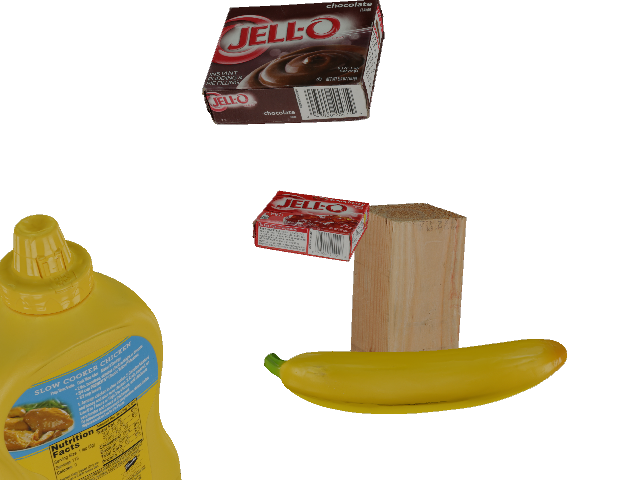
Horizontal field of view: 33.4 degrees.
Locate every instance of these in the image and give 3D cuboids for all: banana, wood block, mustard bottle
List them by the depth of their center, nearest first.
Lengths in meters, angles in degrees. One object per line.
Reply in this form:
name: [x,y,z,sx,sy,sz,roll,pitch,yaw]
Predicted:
mustard bottle: [-0.118,0.072,0.502,0.096,0.192,0.058,-26,42,-31]
banana: [0.060,0.081,0.671,0.198,0.037,0.069,-1,25,2]
wood block: [0.092,0.069,1.154,0.090,0.206,0.091,-4,14,-25]

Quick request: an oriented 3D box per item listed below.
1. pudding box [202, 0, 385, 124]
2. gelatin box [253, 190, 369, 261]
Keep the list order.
pudding box: [-0.017,-0.123,0.737,0.113,0.090,0.039,1,-40,13]
gelatin box: [-0.007,-0.015,0.952,0.089,0.030,0.073,9,25,13]
